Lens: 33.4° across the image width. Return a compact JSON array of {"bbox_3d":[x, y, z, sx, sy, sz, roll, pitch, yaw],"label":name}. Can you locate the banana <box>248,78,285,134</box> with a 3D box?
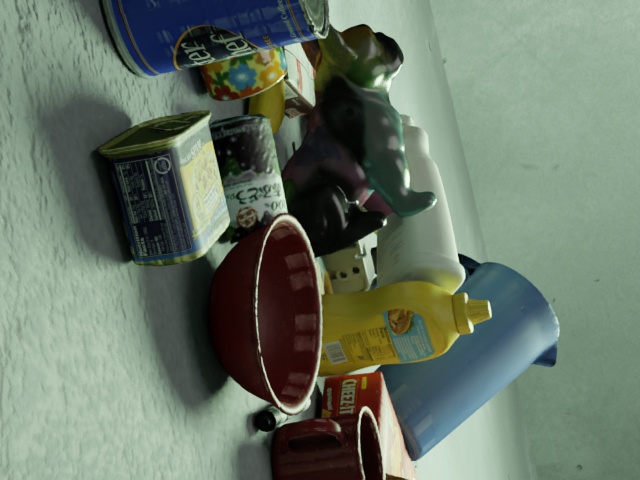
[{"bbox_3d":[-0.061,-0.182,1.042,0.069,0.037,0.198,36,46,-73],"label":"banana"}]

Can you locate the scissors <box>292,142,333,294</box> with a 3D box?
[{"bbox_3d":[-0.008,0.001,1.166,0.096,0.016,0.202,47,35,-68],"label":"scissors"}]

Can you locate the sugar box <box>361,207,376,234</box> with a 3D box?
[{"bbox_3d":[0.049,-0.090,1.293,0.176,0.048,0.093,66,10,17],"label":"sugar box"}]

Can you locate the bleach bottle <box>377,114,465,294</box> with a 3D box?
[{"bbox_3d":[0.100,-0.043,1.159,0.103,0.068,0.251,127,-29,-45],"label":"bleach bottle"}]

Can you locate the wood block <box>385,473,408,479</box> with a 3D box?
[{"bbox_3d":[0.110,0.319,1.009,0.090,0.090,0.206,-61,143,-31],"label":"wood block"}]

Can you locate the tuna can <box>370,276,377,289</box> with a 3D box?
[{"bbox_3d":[0.060,0.086,1.246,0.086,0.034,0.086,-62,179,-2],"label":"tuna can"}]

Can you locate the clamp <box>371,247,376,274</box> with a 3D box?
[{"bbox_3d":[0.089,0.021,1.322,0.171,0.120,0.039,-12,82,-62],"label":"clamp"}]

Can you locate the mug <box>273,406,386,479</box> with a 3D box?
[{"bbox_3d":[0.004,0.192,0.937,0.117,0.081,0.093,63,22,-49],"label":"mug"}]

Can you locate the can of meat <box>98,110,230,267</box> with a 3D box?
[{"bbox_3d":[-0.102,-0.036,0.731,0.102,0.057,0.084,-59,139,-69],"label":"can of meat"}]

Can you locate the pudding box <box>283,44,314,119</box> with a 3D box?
[{"bbox_3d":[-0.038,-0.189,1.135,0.113,0.039,0.090,34,47,-72],"label":"pudding box"}]

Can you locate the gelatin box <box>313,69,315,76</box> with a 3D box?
[{"bbox_3d":[0.009,-0.178,1.236,0.089,0.030,0.073,43,34,-10],"label":"gelatin box"}]

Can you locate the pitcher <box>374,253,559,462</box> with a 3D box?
[{"bbox_3d":[0.151,0.138,1.264,0.242,0.149,0.145,-38,129,-22],"label":"pitcher"}]

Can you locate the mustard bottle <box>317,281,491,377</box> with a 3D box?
[{"bbox_3d":[0.074,0.085,1.064,0.058,0.192,0.096,-84,159,-48],"label":"mustard bottle"}]

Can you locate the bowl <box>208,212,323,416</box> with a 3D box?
[{"bbox_3d":[-0.047,0.060,0.858,0.162,0.055,0.162,-3,90,-72],"label":"bowl"}]

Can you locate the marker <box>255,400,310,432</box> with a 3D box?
[{"bbox_3d":[-0.032,0.152,0.950,0.121,0.020,0.020,-2,82,-76],"label":"marker"}]

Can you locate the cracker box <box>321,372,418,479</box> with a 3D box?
[{"bbox_3d":[0.056,0.269,1.111,0.164,0.072,0.213,-83,158,-49],"label":"cracker box"}]

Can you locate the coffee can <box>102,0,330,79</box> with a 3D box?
[{"bbox_3d":[-0.074,-0.181,0.772,0.102,0.140,0.103,-10,90,-76],"label":"coffee can"}]
